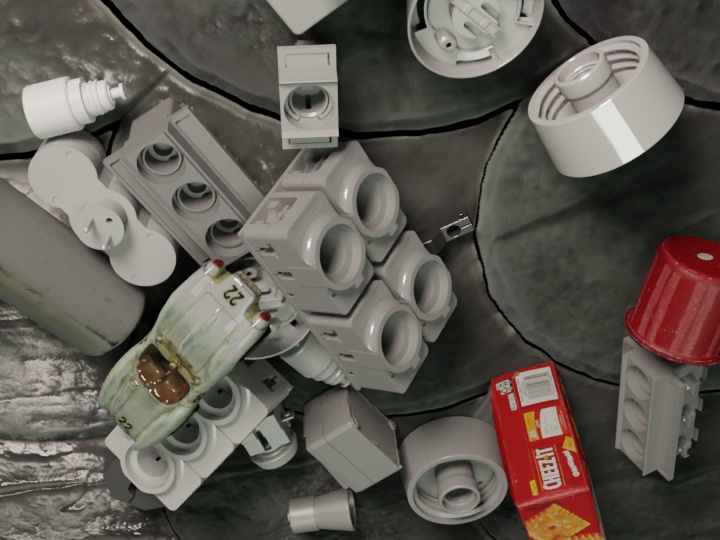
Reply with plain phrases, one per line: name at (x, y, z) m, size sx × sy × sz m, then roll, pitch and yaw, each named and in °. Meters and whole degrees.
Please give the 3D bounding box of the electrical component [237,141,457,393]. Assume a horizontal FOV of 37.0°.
electrical component at (0.000, 0.000, 0.857) m, size 0.060 × 0.105 × 0.186 m, roll 3°, pitch 139°, yaw 43°

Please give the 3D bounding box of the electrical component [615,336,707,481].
electrical component at (0.283, 0.126, 1.015) m, size 0.063 × 0.078 × 0.121 m, roll -21°, pitch 129°, yaw -19°

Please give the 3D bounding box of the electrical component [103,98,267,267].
electrical component at (-0.126, -0.068, 0.829) m, size 0.079 × 0.063 × 0.121 m, roll -30°, pitch 124°, yaw 15°

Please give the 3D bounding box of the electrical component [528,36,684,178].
electrical component at (0.176, -0.127, 0.794) m, size 0.108 × 0.108 × 0.060 m, roll -32°, pitch 117°, yaw 16°

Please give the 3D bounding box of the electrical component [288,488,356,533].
electrical component at (-0.040, 0.244, 1.083) m, size 0.065 × 0.044 × 0.044 m, roll -9°, pitch 127°, yaw 6°

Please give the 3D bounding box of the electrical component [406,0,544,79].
electrical component at (0.079, -0.186, 0.763) m, size 0.099 × 0.064 × 0.099 m, roll -3°, pitch 127°, yaw -4°

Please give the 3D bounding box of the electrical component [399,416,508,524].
electrical component at (0.093, 0.203, 1.053) m, size 0.108 × 0.060 × 0.108 m, roll -3°, pitch 127°, yaw -4°

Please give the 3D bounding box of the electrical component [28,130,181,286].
electrical component at (-0.196, -0.040, 0.823) m, size 0.052 × 0.073 × 0.138 m, roll -34°, pitch 115°, yaw 17°

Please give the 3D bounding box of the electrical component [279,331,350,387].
electrical component at (-0.037, 0.079, 0.961) m, size 0.040 × 0.040 × 0.078 m, roll -36°, pitch 122°, yaw 19°

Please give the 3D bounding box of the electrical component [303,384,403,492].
electrical component at (-0.006, 0.162, 1.011) m, size 0.061 × 0.061 × 0.096 m, roll -33°, pitch 123°, yaw 17°

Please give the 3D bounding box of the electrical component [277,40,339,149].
electrical component at (-0.038, -0.132, 0.790) m, size 0.042 × 0.063 × 0.081 m, roll -2°, pitch 126°, yaw -3°

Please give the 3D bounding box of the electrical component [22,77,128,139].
electrical component at (-0.211, -0.123, 0.793) m, size 0.078 × 0.040 × 0.040 m, roll -13°, pitch 127°, yaw 3°

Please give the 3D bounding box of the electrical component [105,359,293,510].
electrical component at (-0.146, 0.130, 0.950) m, size 0.089 × 0.062 × 0.150 m, roll 44°, pitch 115°, yaw 3°

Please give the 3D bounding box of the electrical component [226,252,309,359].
electrical component at (-0.084, 0.022, 0.895) m, size 0.099 × 0.064 × 0.099 m, roll 4°, pitch 124°, yaw 6°

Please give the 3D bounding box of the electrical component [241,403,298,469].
electrical component at (-0.088, 0.152, 1.007) m, size 0.066 × 0.048 × 0.055 m, roll -21°, pitch 118°, yaw 10°

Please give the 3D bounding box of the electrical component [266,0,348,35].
electrical component at (-0.036, -0.225, 0.731) m, size 0.100 × 0.048 × 0.099 m, roll -33°, pitch 123°, yaw 17°
